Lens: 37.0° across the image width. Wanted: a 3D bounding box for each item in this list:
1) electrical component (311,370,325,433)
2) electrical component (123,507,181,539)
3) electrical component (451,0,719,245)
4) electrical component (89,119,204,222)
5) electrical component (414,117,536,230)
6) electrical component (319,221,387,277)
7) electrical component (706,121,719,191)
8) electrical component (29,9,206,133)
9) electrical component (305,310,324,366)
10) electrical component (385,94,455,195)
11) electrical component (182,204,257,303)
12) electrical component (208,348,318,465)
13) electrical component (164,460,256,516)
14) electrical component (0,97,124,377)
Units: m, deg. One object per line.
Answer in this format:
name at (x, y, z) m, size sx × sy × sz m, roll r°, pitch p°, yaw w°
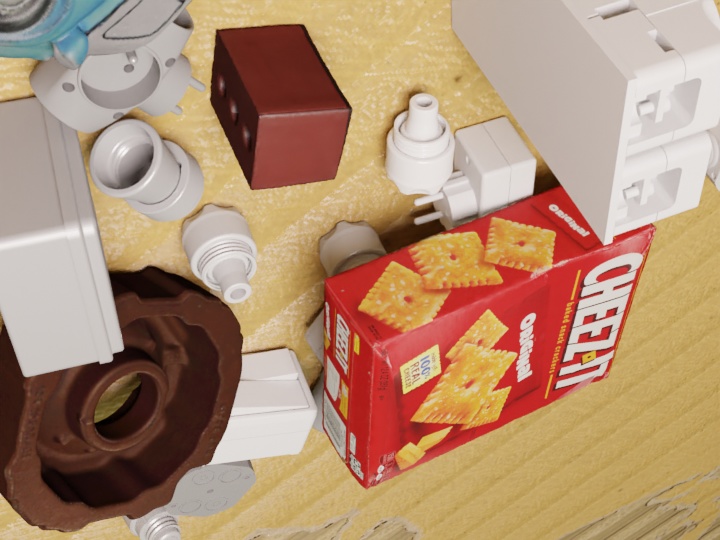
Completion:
electrical component at (-0.016, 0.091, 0.841) m, size 0.044 × 0.044 × 0.065 m, roll -2°, pitch 131°, yaw -28°
electrical component at (-0.164, 0.196, 0.853) m, size 0.040 × 0.078 × 0.040 m, roll -24°, pitch 138°, yaw -24°
electrical component at (0.111, -0.120, 0.547) m, size 0.060 × 0.186 × 0.105 m, roll -19°, pitch 142°, yaw -9°
electrical component at (-0.118, -0.054, 0.602) m, size 0.045 × 0.045 × 0.055 m, roll -33°, pitch 158°, yaw 9°
electrical component at (0.072, -0.049, 0.721) m, size 0.076 × 0.047 × 0.083 m, roll -17°, pitch 141°, yaw -11°
electrical component at (0.000, 0.000, 0.725) m, size 0.043 × 0.062 × 0.043 m, roll -16°, pitch 141°, yaw -13°
electrical component at (0.276, -0.097, 0.779) m, size 0.080 × 0.051 × 0.080 m, roll -16°, pitch 141°, yaw -13°
electrical component at (-0.114, -0.104, 0.555) m, size 0.077 × 0.044 × 0.079 m, roll -41°, pitch 140°, yaw 18°
electrical component at (0.016, 0.049, 0.790) m, size 0.096 × 0.061 × 0.061 m, roll 18°, pitch 116°, yaw -46°
electrical component at (0.038, -0.080, 0.670) m, size 0.043 × 0.043 × 0.062 m, roll -15°, pitch 140°, yaw -14°
electrical component at (-0.084, -0.007, 0.669) m, size 0.043 × 0.062 × 0.043 m, roll -16°, pitch 141°, yaw -13°
electrical component at (-0.087, 0.099, 0.791) m, size 0.096 × 0.061 × 0.061 m, roll -3°, pitch 137°, yaw -27°
electrical component at (-0.124, 0.152, 0.841) m, size 0.080 × 0.051 × 0.080 m, roll -16°, pitch 141°, yaw -13°
electrical component at (-0.168, -0.019, 0.572) m, size 0.056 × 0.108 × 0.108 m, roll -12°, pitch 140°, yaw -12°
